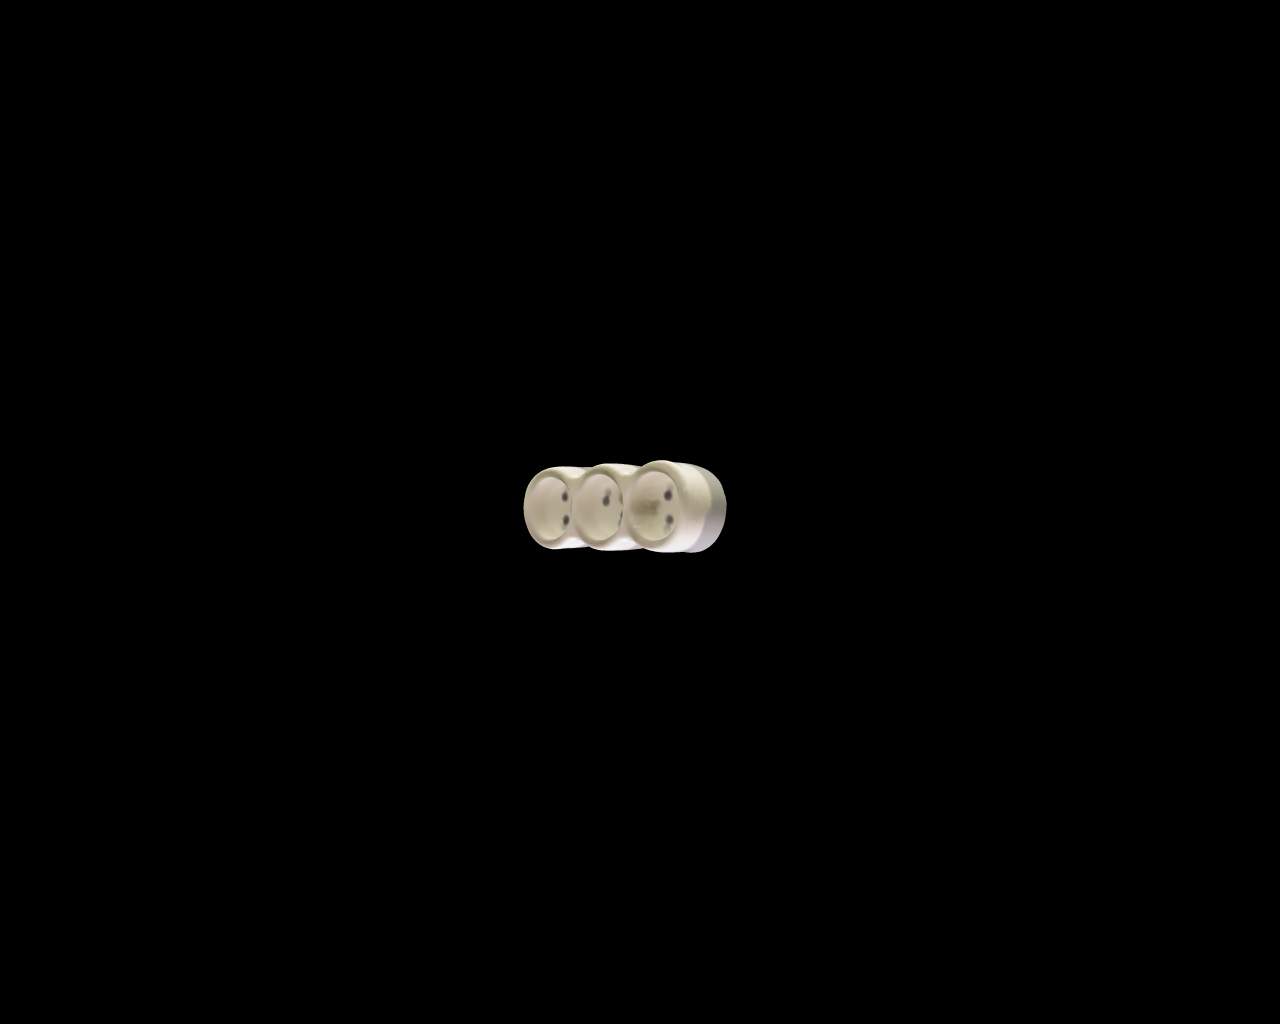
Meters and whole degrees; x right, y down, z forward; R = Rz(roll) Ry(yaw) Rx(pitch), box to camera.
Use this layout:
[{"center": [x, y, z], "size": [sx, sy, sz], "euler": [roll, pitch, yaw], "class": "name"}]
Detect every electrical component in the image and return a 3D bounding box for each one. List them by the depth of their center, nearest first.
[{"center": [0.001, -0.003, 0.650], "size": [0.138, 0.052, 0.074], "euler": [0, 0, 44], "class": "electrical component"}]
